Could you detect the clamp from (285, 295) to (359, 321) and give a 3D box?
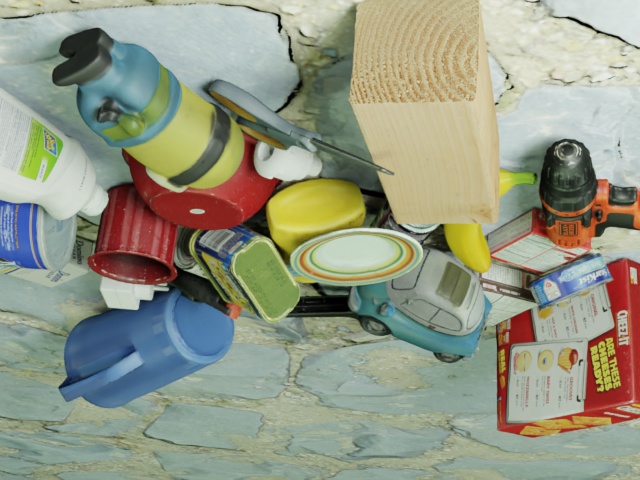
[{"bbox_3d":[0.066,0.072,1.306,0.209,0.036,0.165,13,150,-24],"label":"clamp"}]

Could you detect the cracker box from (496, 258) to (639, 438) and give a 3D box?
[{"bbox_3d":[0.298,0.131,1.232,0.072,0.164,0.214,16,155,-30],"label":"cracker box"}]

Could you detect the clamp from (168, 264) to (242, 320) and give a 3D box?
[{"bbox_3d":[-0.152,0.048,1.234,0.120,0.039,0.172,22,177,-36],"label":"clamp"}]

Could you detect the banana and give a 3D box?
[{"bbox_3d":[0.154,-0.019,1.050,0.069,0.037,0.198,27,155,7],"label":"banana"}]

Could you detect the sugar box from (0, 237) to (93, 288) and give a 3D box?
[{"bbox_3d":[-0.362,0.004,1.232,0.175,0.048,0.094,20,153,-39],"label":"sugar box"}]

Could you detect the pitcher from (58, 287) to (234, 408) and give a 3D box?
[{"bbox_3d":[-0.230,0.141,1.407,0.144,0.149,0.243,24,148,-35],"label":"pitcher"}]

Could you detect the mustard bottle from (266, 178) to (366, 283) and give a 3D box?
[{"bbox_3d":[-0.007,0.001,1.121,0.096,0.058,0.192,-13,159,-8],"label":"mustard bottle"}]

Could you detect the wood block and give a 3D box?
[{"bbox_3d":[0.089,-0.094,0.840,0.091,0.090,0.206,-1,157,14],"label":"wood block"}]

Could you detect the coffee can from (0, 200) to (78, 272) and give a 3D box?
[{"bbox_3d":[-0.330,-0.023,1.084,0.140,0.103,0.103,3,157,6],"label":"coffee can"}]

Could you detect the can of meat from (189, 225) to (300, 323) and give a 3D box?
[{"bbox_3d":[-0.075,0.030,1.091,0.084,0.057,0.102,24,151,52],"label":"can of meat"}]

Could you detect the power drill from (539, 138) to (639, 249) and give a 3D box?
[{"bbox_3d":[0.294,-0.041,0.965,0.188,0.057,0.184,2,161,14],"label":"power drill"}]

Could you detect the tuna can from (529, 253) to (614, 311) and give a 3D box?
[{"bbox_3d":[0.271,0.045,1.155,0.086,0.034,0.086,-22,171,-4],"label":"tuna can"}]

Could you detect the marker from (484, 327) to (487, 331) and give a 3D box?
[{"bbox_3d":[0.157,0.107,1.390,0.121,0.020,0.020,6,157,-3],"label":"marker"}]

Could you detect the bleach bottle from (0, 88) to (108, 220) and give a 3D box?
[{"bbox_3d":[-0.285,-0.077,0.946,0.068,0.102,0.250,-3,156,34],"label":"bleach bottle"}]

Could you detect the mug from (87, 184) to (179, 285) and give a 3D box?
[{"bbox_3d":[-0.196,-0.003,1.128,0.093,0.081,0.117,15,155,-22],"label":"mug"}]

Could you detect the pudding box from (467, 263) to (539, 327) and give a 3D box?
[{"bbox_3d":[0.195,0.065,1.259,0.090,0.039,0.114,14,158,-20],"label":"pudding box"}]

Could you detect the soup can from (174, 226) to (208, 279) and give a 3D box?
[{"bbox_3d":[-0.101,0.015,1.166,0.102,0.068,0.069,24,151,-39],"label":"soup can"}]

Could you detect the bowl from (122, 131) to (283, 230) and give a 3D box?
[{"bbox_3d":[-0.115,-0.052,1.030,0.162,0.055,0.162,5,158,2],"label":"bowl"}]

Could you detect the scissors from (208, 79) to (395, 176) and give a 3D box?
[{"bbox_3d":[-0.026,-0.092,0.858,0.096,0.016,0.202,38,171,-31],"label":"scissors"}]

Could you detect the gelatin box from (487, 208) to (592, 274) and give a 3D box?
[{"bbox_3d":[0.228,0.002,1.114,0.073,0.030,0.089,16,155,-20],"label":"gelatin box"}]
